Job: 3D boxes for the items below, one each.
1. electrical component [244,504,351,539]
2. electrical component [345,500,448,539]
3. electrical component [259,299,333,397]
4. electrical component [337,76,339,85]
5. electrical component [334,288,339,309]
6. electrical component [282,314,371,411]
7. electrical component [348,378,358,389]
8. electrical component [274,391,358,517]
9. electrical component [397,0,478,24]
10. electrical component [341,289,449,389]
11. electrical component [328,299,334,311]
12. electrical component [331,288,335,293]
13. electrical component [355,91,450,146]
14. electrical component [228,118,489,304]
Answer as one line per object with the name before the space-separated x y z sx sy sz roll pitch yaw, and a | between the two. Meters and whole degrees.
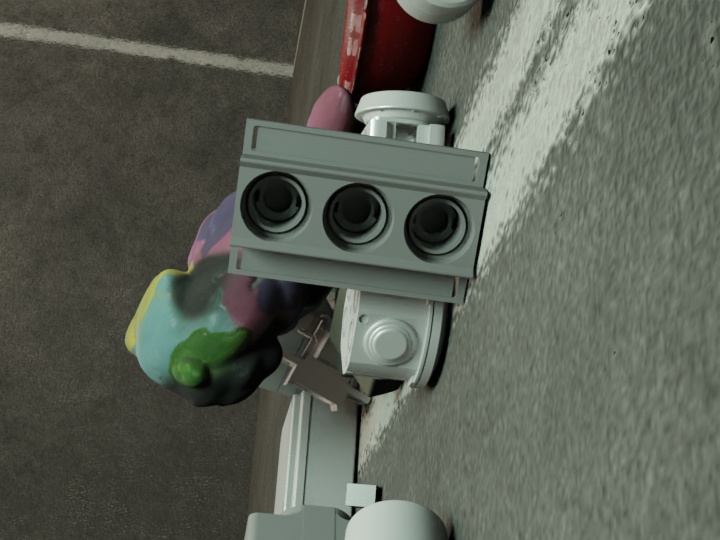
electrical component | -0.039 0.227 0.722 0.061 0.089 0.150 -91 10 -47
electrical component | 0.017 0.142 0.508 0.047 0.055 0.055 -87 7 -55
electrical component | -0.064 0.062 0.912 0.096 0.061 0.061 -63 25 16
electrical component | 0.008 -0.183 0.952 0.048 0.048 0.062 113 170 -66
electrical component | 0.000 0.000 0.826 0.043 0.043 0.081 106 169 -51
electrical component | -0.024 0.074 0.853 0.063 0.081 0.042 -61 4 -10
electrical component | -0.027 0.094 0.948 0.055 0.048 0.066 119 159 -51
electrical component | -0.038 0.171 0.908 0.108 0.056 0.108 110 165 -62
electrical component | 0.048 -0.206 0.603 0.074 0.052 0.138 174 104 -83
electrical component | 0.019 0.026 0.615 0.080 0.051 0.080 -173 90 -83
electrical component | -0.020 0.042 0.984 0.061 0.035 0.035 -135 52 -84
electrical component | -0.043 -0.025 0.921 0.078 0.113 0.057 110 168 -61
electrical component | 0.025 -0.074 0.649 0.078 0.058 0.057 151 123 -81
electrical component | -0.002 -0.032 0.556 0.063 0.121 0.078 -101 19 -76
